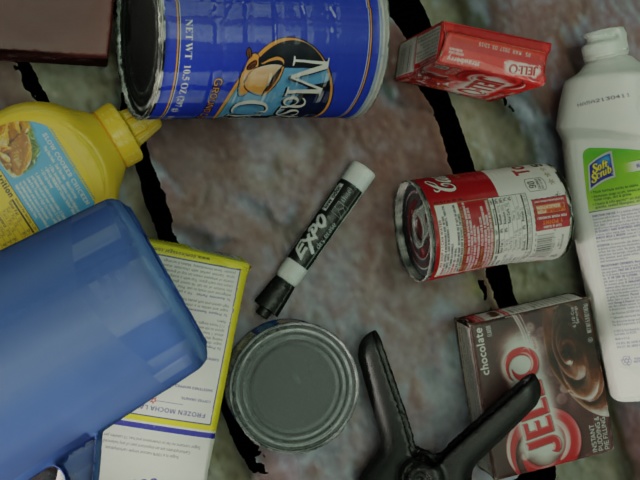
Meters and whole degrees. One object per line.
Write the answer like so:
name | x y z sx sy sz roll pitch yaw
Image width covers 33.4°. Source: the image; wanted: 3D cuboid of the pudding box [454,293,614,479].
pudding box | 0.147 0.100 0.737 0.090 0.039 0.113 -12 94 -12

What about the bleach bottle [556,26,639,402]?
bleach bottle | 0.224 -0.021 0.730 0.103 0.068 0.251 -10 93 17

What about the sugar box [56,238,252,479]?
sugar box | -0.107 0.089 0.674 0.093 0.048 0.176 12 92 -13

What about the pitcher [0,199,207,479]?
pitcher | -0.182 0.089 0.577 0.242 0.145 0.149 -30 126 -7

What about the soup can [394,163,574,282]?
soup can | 0.108 -0.012 0.710 0.102 0.069 0.068 -8 93 -14

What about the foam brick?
foam brick | -0.166 -0.135 0.650 0.078 0.053 0.051 1 90 -13

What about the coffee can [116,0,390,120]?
coffee can | -0.042 -0.124 0.642 0.140 0.103 0.103 -3 92 -23

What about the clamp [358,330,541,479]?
clamp | 0.060 0.145 0.709 0.120 0.039 0.171 24 98 13

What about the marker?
marker | -0.005 0.001 0.709 0.020 0.020 0.121 36 84 -12

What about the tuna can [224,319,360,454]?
tuna can | -0.020 0.095 0.700 0.086 0.034 0.086 0 91 -13

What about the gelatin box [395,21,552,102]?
gelatin box | 0.097 -0.114 0.693 0.073 0.089 0.030 10 89 -14

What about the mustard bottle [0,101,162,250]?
mustard bottle | -0.182 -0.028 0.645 0.191 0.058 0.096 -32 104 -11
